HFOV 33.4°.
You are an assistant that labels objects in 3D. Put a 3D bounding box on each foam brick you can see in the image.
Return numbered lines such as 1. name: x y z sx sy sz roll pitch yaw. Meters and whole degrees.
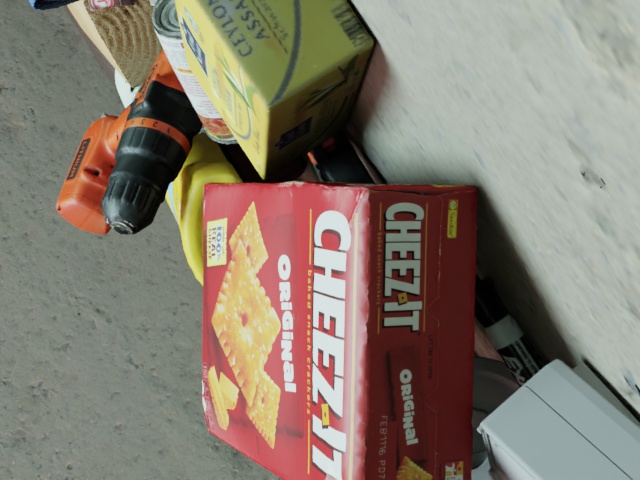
1. foam brick: -0.054 -0.079 0.913 0.078 0.051 0.053 57 172 4

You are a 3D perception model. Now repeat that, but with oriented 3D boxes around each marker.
1. marker: 0.113 0.071 0.579 0.121 0.020 0.020 57 172 2

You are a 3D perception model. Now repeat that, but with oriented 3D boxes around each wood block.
1. wood block: -0.181 -0.226 0.982 0.206 0.090 0.090 46 166 56

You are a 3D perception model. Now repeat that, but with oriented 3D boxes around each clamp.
1. clamp: 0.041 0.006 0.701 0.171 0.039 0.120 61 169 -19

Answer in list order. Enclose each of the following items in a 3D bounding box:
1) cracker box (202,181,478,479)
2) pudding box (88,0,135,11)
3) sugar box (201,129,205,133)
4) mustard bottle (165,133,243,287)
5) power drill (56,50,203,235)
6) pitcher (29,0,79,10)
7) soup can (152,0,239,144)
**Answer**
1. cracker box: -0.001 0.049 0.596 0.214 0.072 0.164 -172 82 -64
2. pudding box: -0.158 -0.236 0.789 0.113 0.039 0.090 -92 -2 -50
3. sugar box: -0.071 -0.034 1.044 0.048 0.093 0.176 45 164 57
4. mustard bottle: -0.096 -0.036 0.880 0.192 0.058 0.096 -126 29 -65
5. power drill: -0.153 -0.066 0.863 0.057 0.184 0.188 31 151 -21
6. pitcher: -0.139 -0.253 0.546 0.243 0.144 0.149 63 159 -8
7. soup can: -0.069 -0.128 0.756 0.069 0.068 0.102 50 169 44
